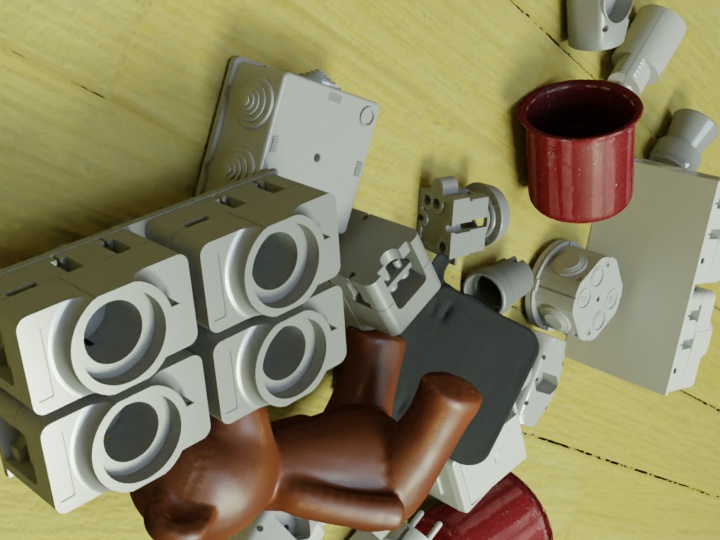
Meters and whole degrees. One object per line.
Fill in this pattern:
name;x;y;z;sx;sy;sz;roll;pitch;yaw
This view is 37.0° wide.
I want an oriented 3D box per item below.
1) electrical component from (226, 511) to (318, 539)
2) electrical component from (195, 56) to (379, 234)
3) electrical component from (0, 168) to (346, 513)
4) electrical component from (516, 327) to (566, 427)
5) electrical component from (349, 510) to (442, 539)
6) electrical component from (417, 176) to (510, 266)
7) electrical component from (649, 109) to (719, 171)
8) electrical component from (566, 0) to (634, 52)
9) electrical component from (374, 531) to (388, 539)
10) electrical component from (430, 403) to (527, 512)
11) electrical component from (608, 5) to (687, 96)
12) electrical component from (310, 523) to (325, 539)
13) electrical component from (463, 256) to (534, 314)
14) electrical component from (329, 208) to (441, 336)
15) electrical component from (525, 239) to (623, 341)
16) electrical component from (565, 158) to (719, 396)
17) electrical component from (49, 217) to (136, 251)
electrical component;-0.069;0.152;0.704;0.079;0.043;0.077;51;51;-23
electrical component;-0.041;-0.071;0.641;0.100;0.048;0.099;9;98;-48
electrical component;-0.091;0.030;0.545;0.186;0.060;0.105;-26;124;-38
electrical component;0.128;0.084;0.889;0.079;0.043;0.077;20;91;-49
electrical component;0.032;0.218;0.824;0.076;0.066;0.047;-49;138;-21
electrical component;0.075;-0.038;0.782;0.055;0.048;0.066;-12;115;-35
electrical component;0.295;-0.113;0.985;0.055;0.045;0.045;-56;137;-14
electrical component;0.192;-0.219;0.832;0.079;0.044;0.077;-32;127;-35
electrical component;0.013;0.161;0.798;0.055;0.048;0.066;-49;135;-10
electrical component;0.082;0.143;0.851;0.096;0.061;0.061;-40;131;-29
electrical component;0.233;-0.175;0.894;0.081;0.043;0.043;-58;138;-12
electrical component;-0.038;0.176;0.757;0.061;0.035;0.035;-49;135;-26
electrical component;0.110;0.012;0.844;0.046;0.040;0.040;-28;125;-43
electrical component;0.000;0.000;0.683;0.050;0.089;0.055;-48;135;-22
electrical component;0.181;0.018;0.912;0.080;0.051;0.080;-21;120;-40
electrical component;0.258;0.002;0.947;0.060;0.105;0.186;-3;108;-46
electrical component;-0.131;0.026;0.585;0.100;0.048;0.099;-27;124;-37
